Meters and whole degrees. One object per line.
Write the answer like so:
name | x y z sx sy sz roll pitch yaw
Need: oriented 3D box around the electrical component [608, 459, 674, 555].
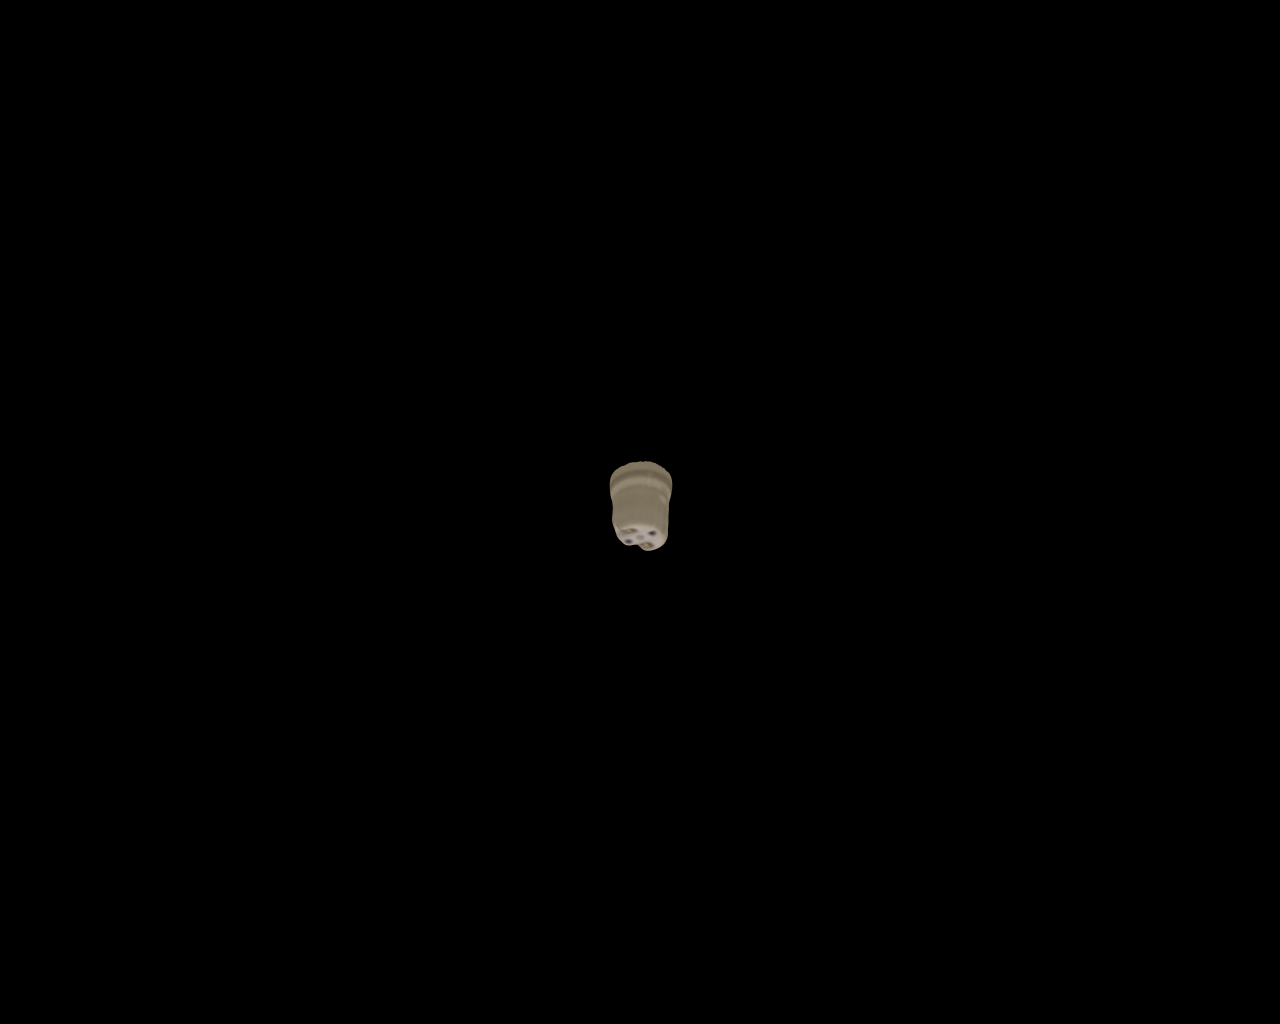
electrical component | 0.001 -0.003 0.650 0.040 0.046 0.040 0 -36 0
